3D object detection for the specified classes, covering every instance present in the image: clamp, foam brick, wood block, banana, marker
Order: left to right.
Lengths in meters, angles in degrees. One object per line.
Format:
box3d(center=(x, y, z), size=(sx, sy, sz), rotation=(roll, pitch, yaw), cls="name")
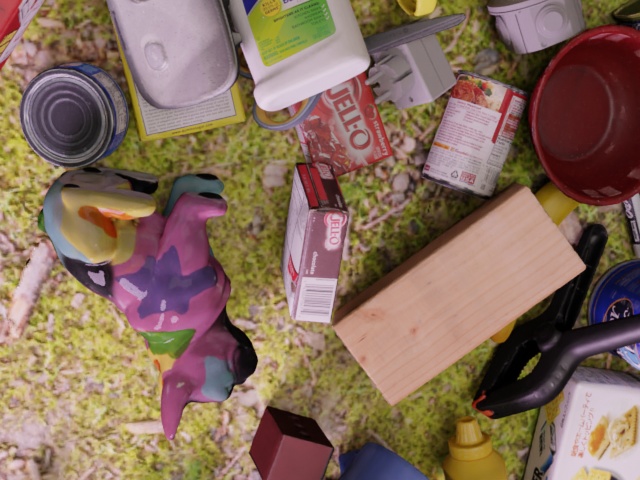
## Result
box3d(center=(-0.027, 0.193, 0.977), size=(0.053, 0.078, 0.051), rotation=(18, 96, -17), cls="foam brick")
box3d(center=(0.120, 0.045, 0.951), size=(0.206, 0.091, 0.090), rotation=(-37, 93, 5), cls="wood block")
box3d(center=(0.206, 0.005, 1.012), size=(0.069, 0.037, 0.198), rotation=(36, 92, -16), cls="banana")
box3d(center=(0.223, 0.086, 1.002), size=(0.036, 0.164, 0.210), rotation=(35, 115, -25), cls="clamp")
box3d(center=(0.302, -0.041, 1.033), size=(0.020, 0.020, 0.121), rotation=(-19, 105, -8), cls="marker")

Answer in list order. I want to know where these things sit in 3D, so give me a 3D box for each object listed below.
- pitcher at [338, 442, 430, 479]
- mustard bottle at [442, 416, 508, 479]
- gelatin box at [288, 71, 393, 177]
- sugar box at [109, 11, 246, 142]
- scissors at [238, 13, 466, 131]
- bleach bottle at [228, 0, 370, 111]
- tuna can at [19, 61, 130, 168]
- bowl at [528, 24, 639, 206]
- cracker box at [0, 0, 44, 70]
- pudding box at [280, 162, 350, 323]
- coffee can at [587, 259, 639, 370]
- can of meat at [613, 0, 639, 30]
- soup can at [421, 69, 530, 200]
box3d(center=(0.024, 0.314, 0.941), size=(0.145, 0.149, 0.242), rotation=(47, 71, -10), cls="pitcher")
box3d(center=(0.153, 0.259, 1.020), size=(0.058, 0.096, 0.191), rotation=(-13, 103, -10), cls="mustard bottle")
box3d(center=(0.016, -0.105, 0.951), size=(0.073, 0.030, 0.089), rotation=(-22, 105, -8), cls="gelatin box")
box3d(center=(-0.127, -0.177, 0.898), size=(0.093, 0.048, 0.176), rotation=(-13, 100, -9), cls="sugar box")
box3d(center=(0.022, -0.141, 0.905), size=(0.202, 0.016, 0.096), rotation=(0, 85, 14), cls="scissors")
box3d(center=(-0.049, -0.240, 0.872), size=(0.102, 0.068, 0.251), rotation=(-23, 87, 7), cls="bleach bottle")
box3d(center=(-0.204, -0.103, 0.884), size=(0.086, 0.033, 0.086), rotation=(3, 107, 11), cls="tuna can")
box3d(center=(0.246, -0.114, 0.970), size=(0.161, 0.055, 0.162), rotation=(-4, 101, -23), cls="bowl")
box3d(center=(-0.230, -0.221, 0.804), size=(0.072, 0.164, 0.214), rotation=(33, 92, -14), cls="cracker box")
box3d(center=(-0.006, 0.001, 0.921), size=(0.039, 0.090, 0.113), rotation=(5, 120, -12), cls="pudding box")
box3d(center=(0.329, 0.082, 1.001), size=(0.102, 0.140, 0.103), rotation=(-2, 101, -12), cls="coffee can")
box3d(center=(0.337, -0.197, 0.992), size=(0.102, 0.057, 0.084), rotation=(-31, 108, -5), cls="can of meat")
box3d(center=(0.139, -0.094, 0.961), size=(0.068, 0.068, 0.102), rotation=(17, 97, -15), cls="soup can")
